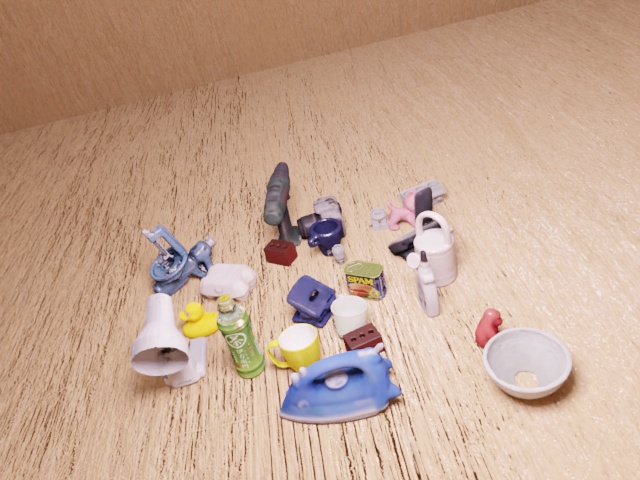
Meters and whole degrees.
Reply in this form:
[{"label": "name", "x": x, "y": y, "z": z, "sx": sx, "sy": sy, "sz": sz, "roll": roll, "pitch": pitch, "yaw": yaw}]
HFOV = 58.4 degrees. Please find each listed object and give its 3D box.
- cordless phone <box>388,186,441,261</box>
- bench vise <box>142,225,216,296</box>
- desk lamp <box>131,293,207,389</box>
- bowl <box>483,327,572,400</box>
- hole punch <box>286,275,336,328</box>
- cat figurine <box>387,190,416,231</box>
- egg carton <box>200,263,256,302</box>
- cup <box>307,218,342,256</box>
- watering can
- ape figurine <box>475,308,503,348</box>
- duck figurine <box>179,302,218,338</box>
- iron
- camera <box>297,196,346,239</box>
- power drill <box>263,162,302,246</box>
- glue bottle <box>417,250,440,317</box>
[{"label": "cordless phone", "x": 0.247, "y": -0.047, "z": 1.520, "sx": 0.148, "sy": 0.185, "sz": 0.093, "roll": -28, "pitch": 37, "yaw": -20}, {"label": "bench vise", "x": -0.403, "y": 0.030, "z": 1.605, "sx": 0.121, "sy": 0.220, "sz": 0.208, "roll": 14, "pitch": 44, "yaw": 34}, {"label": "desk lamp", "x": -0.342, "y": 0.239, "z": 1.297, "sx": 0.118, "sy": 0.214, "sz": 0.203, "roll": -14, "pitch": 35, "yaw": 0}, {"label": "bowl", "x": 0.409, "y": 0.257, "z": 1.137, "sx": 0.167, "sy": 0.075, "sz": 0.167, "roll": -9, "pitch": 35, "yaw": 7}, {"label": "hole punch", "x": -0.017, "y": 0.149, "z": 1.419, "sx": 0.100, "sy": 0.091, "sz": 0.109, "roll": 7, "pitch": 40, "yaw": 27}, {"label": "cat figurine", "x": 0.254, "y": -0.097, "z": 1.646, "sx": 0.127, "sy": 0.118, "sz": 0.067, "roll": -9, "pitch": 35, "yaw": 7}, {"label": "egg carton", "x": -0.251, "y": 0.117, "z": 1.563, "sx": 0.150, "sy": 0.069, "sz": 0.107, "roll": 2, "pitch": 38, "yaw": 21}, {"label": "cup", "x": 0.015, "y": 0.006, "z": 1.605, "sx": 0.091, "sy": 0.095, "sz": 0.118, "roll": 20, "pitch": 47, "yaw": 39}, {"label": "watering can", "x": 0.279, "y": 0.019, "z": 1.409, "sx": 0.100, "sy": 0.194, "sz": 0.173, "roll": 3, "pitch": 38, "yaw": 23}, {"label": "ape figurine", "x": 0.371, "y": 0.187, "z": 1.232, "sx": 0.076, "sy": 0.092, "sz": 0.078, "roll": -6, "pitch": 36, "yaw": 12}, {"label": "duck figurine", "x": -0.307, "y": 0.196, "z": 1.458, "sx": 0.104, "sy": 0.086, "sz": 0.077, "roll": -13, "pitch": 35, "yaw": 1}, {"label": "iron", "x": 0.027, "y": 0.287, "z": 1.167, "sx": 0.258, "sy": 0.142, "sz": 0.118, "roll": -14, "pitch": 35, "yaw": -1}, {"label": "camera", "x": -0.002, "y": -0.067, "z": 1.707, "sx": 0.137, "sy": 0.101, "sz": 0.143, "roll": -16, "pitch": 35, "yaw": -3}, {"label": "power drill", "x": -0.109, "y": -0.090, "z": 1.681, "sx": 0.075, "sy": 0.209, "sz": 0.229, "roll": -6, "pitch": 36, "yaw": 12}, {"label": "glue bottle", "x": 0.248, "y": 0.095, "z": 1.332, "sx": 0.037, "sy": 0.173, "sz": 0.078, "roll": -16, "pitch": 35, "yaw": -2}]
